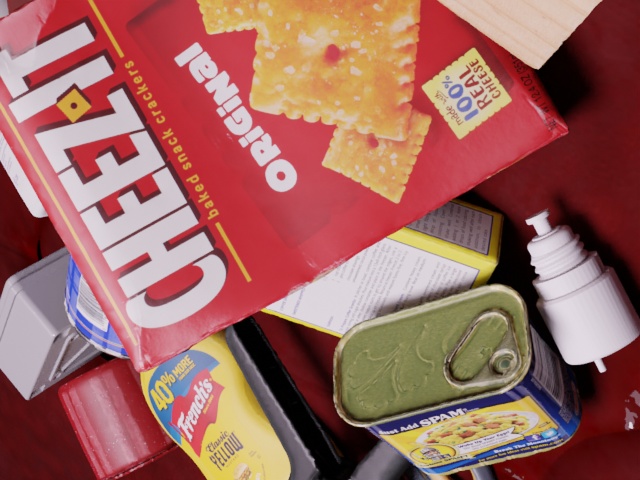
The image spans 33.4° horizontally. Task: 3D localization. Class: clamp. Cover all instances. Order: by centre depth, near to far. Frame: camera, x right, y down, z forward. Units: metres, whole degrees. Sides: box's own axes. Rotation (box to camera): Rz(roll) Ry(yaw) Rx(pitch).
[{"bbox_3d":[0.023,0.148,0.650,0.165,0.036,0.210,0,103,34],"label":"clamp"}]

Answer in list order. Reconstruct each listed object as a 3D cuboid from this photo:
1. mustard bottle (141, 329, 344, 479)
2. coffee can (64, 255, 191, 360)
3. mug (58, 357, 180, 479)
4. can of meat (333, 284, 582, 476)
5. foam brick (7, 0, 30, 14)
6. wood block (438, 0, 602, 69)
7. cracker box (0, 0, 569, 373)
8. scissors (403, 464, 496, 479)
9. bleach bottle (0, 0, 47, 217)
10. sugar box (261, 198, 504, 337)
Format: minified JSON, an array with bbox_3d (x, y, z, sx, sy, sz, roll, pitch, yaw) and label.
[{"bbox_3d":[-0.072,0.113,0.752,0.192,0.058,0.096,50,125,14],"label":"mustard bottle"},{"bbox_3d":[-0.106,-0.005,0.682,0.103,0.102,0.140,41,138,21],"label":"coffee can"},{"bbox_3d":[-0.140,0.128,0.824,0.117,0.093,0.081,-28,87,20],"label":"mug"},{"bbox_3d":[0.071,0.074,0.533,0.102,0.057,0.083,-19,141,24],"label":"can of meat"},{"bbox_3d":[-0.159,-0.150,0.688,0.078,0.051,0.053,27,130,33],"label":"foam brick"},{"bbox_3d":[0.031,-0.170,0.388,0.206,0.090,0.090,34,139,-4],"label":"wood block"},{"bbox_3d":[-0.025,-0.064,0.476,0.164,0.213,0.072,61,177,-1],"label":"cracker box"},{"bbox_3d":[0.116,0.184,0.631,0.202,0.016,0.096,36,135,26],"label":"scissors"},{"bbox_3d":[-0.234,-0.144,0.765,0.251,0.067,0.103,57,140,7],"label":"bleach bottle"},{"bbox_3d":[-0.004,0.000,0.559,0.176,0.048,0.093,21,133,-1],"label":"sugar box"}]
